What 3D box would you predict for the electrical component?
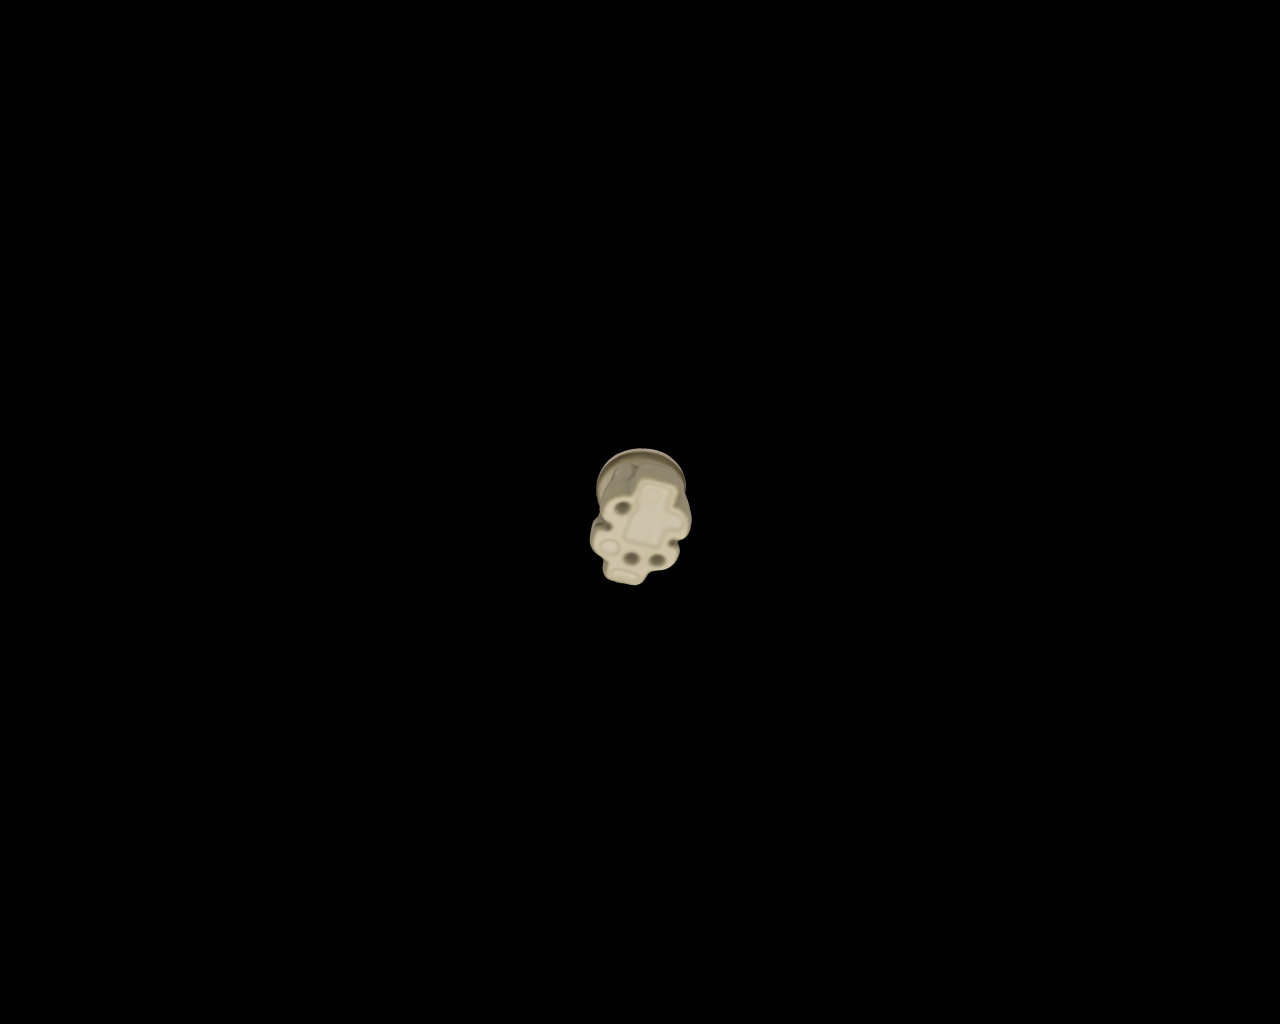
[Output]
[{"bbox_3d":[0.001,-0.003,0.650,0.058,0.078,0.057,15,32,-9],"label":"electrical component"}]
